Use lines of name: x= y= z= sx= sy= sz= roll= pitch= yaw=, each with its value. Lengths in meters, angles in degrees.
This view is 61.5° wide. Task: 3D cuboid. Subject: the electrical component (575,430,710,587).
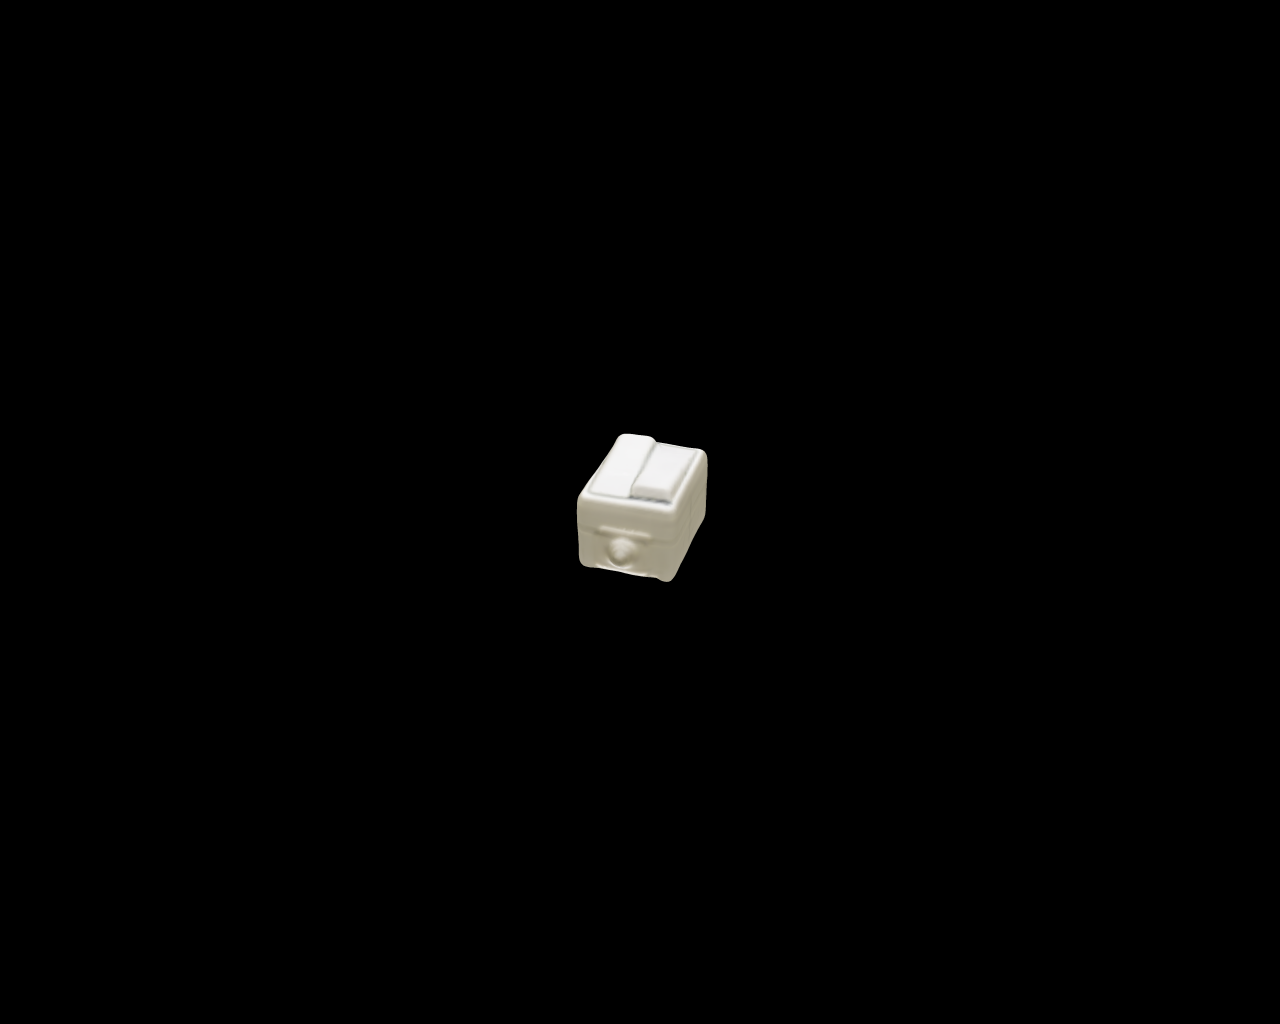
electrical component: x=0.001 y=-0.003 z=0.650 sx=0.062 sy=0.061 sz=0.096 roll=10 pitch=35 yaw=15
